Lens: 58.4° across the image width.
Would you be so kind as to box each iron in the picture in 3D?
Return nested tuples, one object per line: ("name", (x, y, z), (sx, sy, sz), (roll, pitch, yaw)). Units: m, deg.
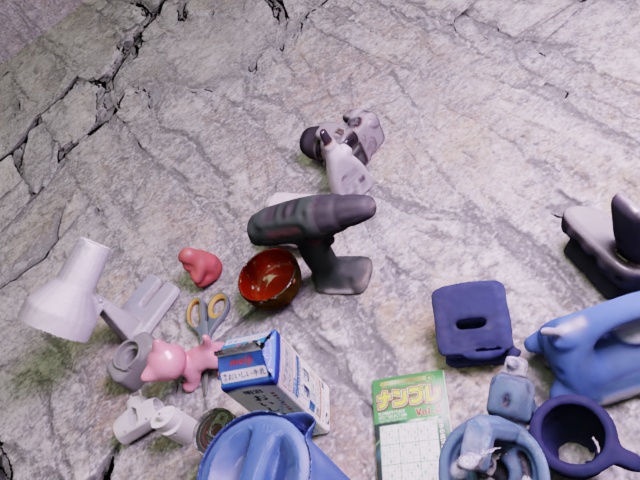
("iron", (0.384, 0.102, 0.694), (0.258, 0.142, 0.118), (-23, 48, 9))

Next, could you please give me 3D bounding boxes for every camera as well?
("camera", (0.032, -0.201, 1.132), (0.136, 0.101, 0.143), (24, 68, 37))

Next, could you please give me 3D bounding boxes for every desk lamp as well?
("desk lamp", (-0.396, 0.106, 1.029), (0.117, 0.214, 0.203), (18, 64, 35))

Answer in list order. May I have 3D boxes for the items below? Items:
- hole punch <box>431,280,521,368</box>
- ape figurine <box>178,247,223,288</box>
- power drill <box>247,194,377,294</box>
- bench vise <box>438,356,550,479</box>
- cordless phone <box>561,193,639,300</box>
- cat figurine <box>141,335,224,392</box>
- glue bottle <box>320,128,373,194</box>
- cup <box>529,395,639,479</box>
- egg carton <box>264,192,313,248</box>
("hole punch", (0.216, 0.118, 0.800), (0.108, 0.091, 0.101), (-11, 51, 19))
("ape figurine", (-0.233, 0.044, 1.079), (0.076, 0.092, 0.078), (-14, 50, 16))
("power drill", (0.008, 0.003, 0.912), (0.228, 0.209, 0.075), (-2, 54, 25))
("bench vise", (0.187, 0.220, 0.647), (0.121, 0.220, 0.207), (-10, 51, 19))
("cordless phone", (0.387, -0.020, 0.758), (0.094, 0.186, 0.147), (-33, 47, -1))
("cat figurine", (-0.225, 0.195, 0.941), (0.127, 0.118, 0.067), (-27, 48, 5))
("glue bottle", (0.037, -0.137, 1.030), (0.078, 0.174, 0.037), (-41, 48, -7))
("cup", (0.305, 0.241, 0.657), (0.117, 0.095, 0.092), (17, 64, 35))
("egg carton", (-0.048, -0.033, 1.063), (0.149, 0.070, 0.107), (5, 57, 29))
